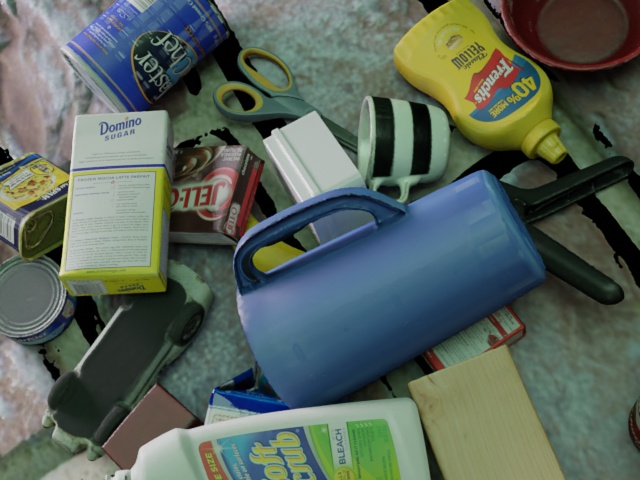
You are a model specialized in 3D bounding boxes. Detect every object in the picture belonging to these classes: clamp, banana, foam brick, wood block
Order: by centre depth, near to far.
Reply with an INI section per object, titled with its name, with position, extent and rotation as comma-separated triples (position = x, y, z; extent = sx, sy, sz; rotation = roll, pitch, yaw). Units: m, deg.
[wood block]
position = 0.153, 0.205, 0.873
extent = 0.091, 0.090, 0.206
rotation = -22, 66, 2
[foam brick]
position = -0.147, 0.179, 0.960
extent = 0.051, 0.053, 0.078
rotation = 36, 78, 21
[clamp]
position = 0.185, -0.024, 0.976
extent = 0.210, 0.036, 0.164
rotation = 9, 52, 21
[banana]
position = -0.020, 0.014, 1.007
extent = 0.198, 0.037, 0.069
rotation = 30, 78, 20

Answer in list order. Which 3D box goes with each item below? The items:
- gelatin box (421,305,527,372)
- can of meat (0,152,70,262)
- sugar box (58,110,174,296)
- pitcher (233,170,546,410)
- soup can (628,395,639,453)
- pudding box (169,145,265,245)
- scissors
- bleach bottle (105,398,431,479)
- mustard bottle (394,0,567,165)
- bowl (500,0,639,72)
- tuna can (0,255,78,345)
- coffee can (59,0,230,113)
[gelatin box]
position = 0.128, 0.079, 0.959
extent = 0.089, 0.030, 0.073
rotation = -35, 66, -4
[can of meat]
position = -0.283, -0.036, 1.048
extent = 0.084, 0.057, 0.101
rotation = 30, 41, 22
[sugar box]
position = -0.187, -0.036, 0.999
extent = 0.093, 0.048, 0.176
rotation = -2, 60, 3
[pitcher]
position = 0.055, 0.033, 0.898
extent = 0.243, 0.149, 0.145
rotation = -29, 62, 12
[soup can]
position = 0.290, 0.142, 0.864
extent = 0.068, 0.102, 0.068
rotation = -3, 69, 9
[pudding box]
position = -0.115, -0.043, 1.026
extent = 0.114, 0.039, 0.090
rotation = 0, 66, 38
[scissors]
position = -0.028, -0.117, 1.065
extent = 0.096, 0.016, 0.202
rotation = -35, 68, -17
[bleach bottle]
position = -0.042, 0.190, 0.850
extent = 0.250, 0.068, 0.102
rotation = -8, 78, -8
[mustard bottle]
position = 0.164, -0.142, 1.021
extent = 0.096, 0.058, 0.192
rotation = -37, 68, -9
[bowl]
position = 0.256, -0.222, 1.036
extent = 0.162, 0.055, 0.162
rotation = -4, 69, 9
[tuna can]
position = -0.282, 0.058, 1.041
extent = 0.086, 0.033, 0.086
rotation = -4, 69, 9
[coffee can]
position = -0.177, -0.200, 1.083
extent = 0.140, 0.103, 0.103
rotation = -43, 68, -8
